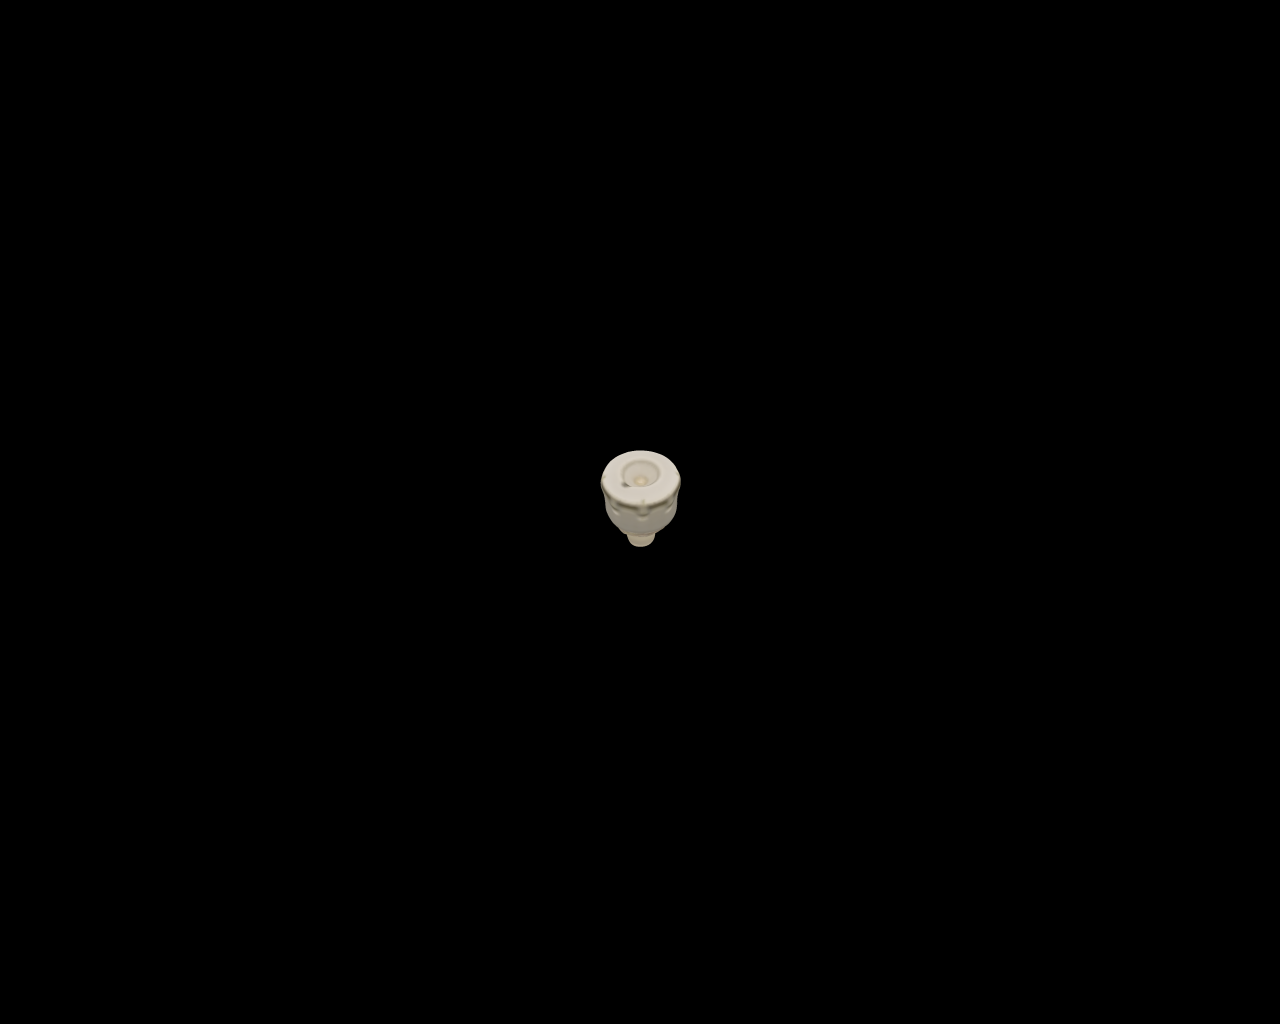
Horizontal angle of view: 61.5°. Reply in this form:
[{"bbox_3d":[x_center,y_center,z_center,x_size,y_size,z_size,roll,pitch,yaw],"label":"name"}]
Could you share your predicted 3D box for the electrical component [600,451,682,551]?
[{"bbox_3d":[0.001,-0.003,0.650,0.048,0.048,0.062,0,-43,0],"label":"electrical component"}]
